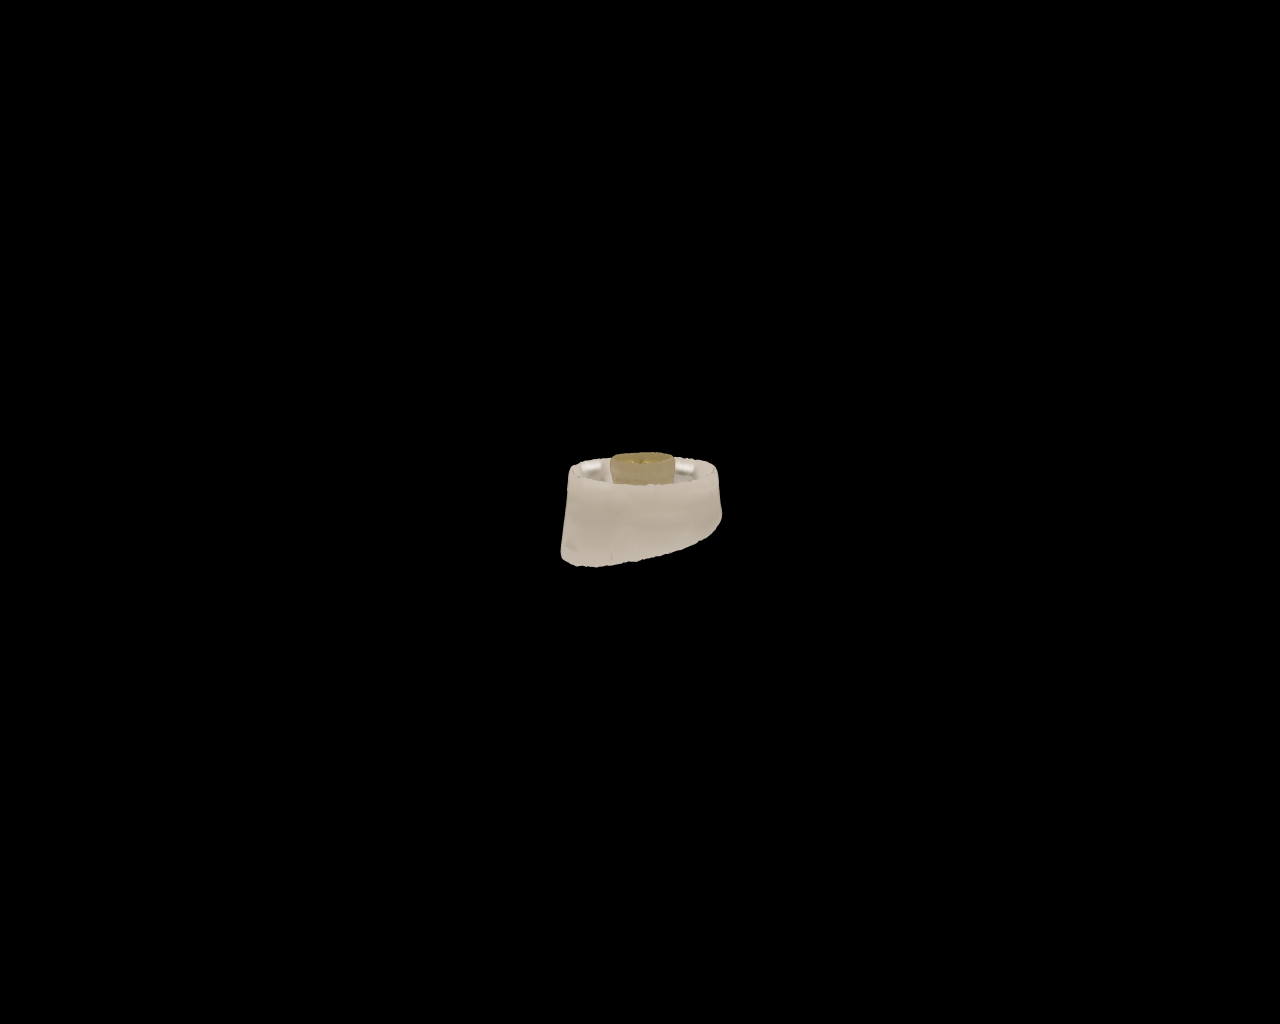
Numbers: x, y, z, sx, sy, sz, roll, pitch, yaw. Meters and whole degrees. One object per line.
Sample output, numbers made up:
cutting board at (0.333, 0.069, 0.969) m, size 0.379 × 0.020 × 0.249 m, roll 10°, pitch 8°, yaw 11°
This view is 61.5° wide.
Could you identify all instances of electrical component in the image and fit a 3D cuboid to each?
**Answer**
electrical component at (0.001, -0.003, 0.650) m, size 0.099 × 0.064 × 0.099 m, roll 0°, pitch 13°, yaw 0°
